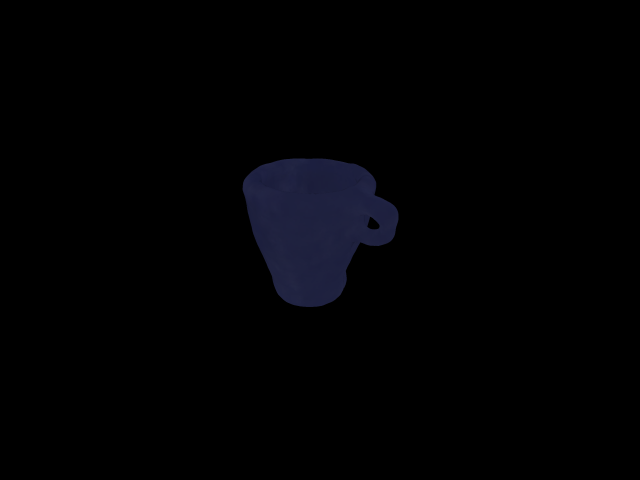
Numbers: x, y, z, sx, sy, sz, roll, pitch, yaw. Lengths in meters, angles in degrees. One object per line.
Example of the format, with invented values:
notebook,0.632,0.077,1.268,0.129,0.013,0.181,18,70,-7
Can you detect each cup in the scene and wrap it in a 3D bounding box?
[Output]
cup,0.004,0.001,0.400,0.117,0.095,0.092,20,32,36
